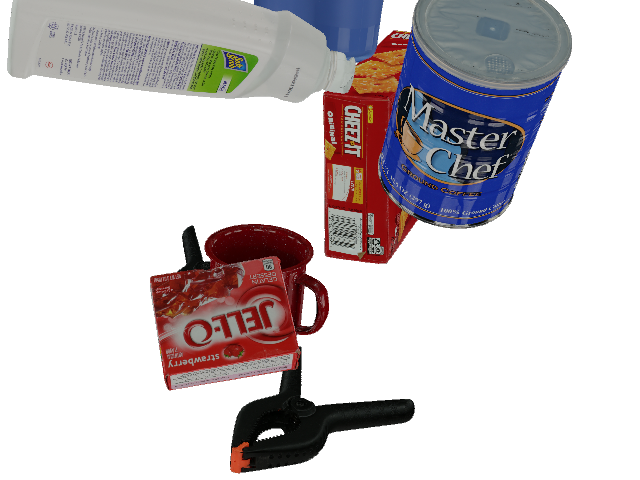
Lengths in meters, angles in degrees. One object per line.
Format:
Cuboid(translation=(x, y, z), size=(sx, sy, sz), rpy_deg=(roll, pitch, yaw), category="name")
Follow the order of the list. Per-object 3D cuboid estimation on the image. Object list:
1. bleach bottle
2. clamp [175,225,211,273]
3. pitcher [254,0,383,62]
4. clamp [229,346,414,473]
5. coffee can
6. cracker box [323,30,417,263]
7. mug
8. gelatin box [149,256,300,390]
Cuboid(translation=(-0.100, -0.144, 0.795), size=(0.250, 0.068, 0.103), rpy_deg=(10, -27, -14), category="bleach bottle")
Cuboid(translation=(-0.121, 0.040, 1.245), size=(0.120, 0.039, 0.171), rpy_deg=(-2, 39, 14), category="clamp")
Cuboid(translation=(0.009, -0.273, 0.885), size=(0.145, 0.243, 0.149), rpy_deg=(7, 19, 9), category="pitcher")
Cuboid(translation=(-0.011, 0.182, 1.089), size=(0.165, 0.036, 0.209), rpy_deg=(18, 28, 25), category="clamp")
Cuboid(translation=(0.101, -0.091, 0.728), size=(0.102, 0.103, 0.140), rpy_deg=(0, -39, -9), category="coffee can")
Cuboid(translation=(0.070, -0.096, 1.037), size=(0.072, 0.164, 0.213), rpy_deg=(9, 28, 20), category="cracker box")
Cuboid(translation=(-0.044, 0.045, 0.918), size=(0.117, 0.081, 0.093), rpy_deg=(17, 28, 23), category="mug")
Cuboid(translation=(-0.063, 0.054, 0.702), size=(0.089, 0.073, 0.030), rpy_deg=(-9, -29, -9), category="gelatin box")
